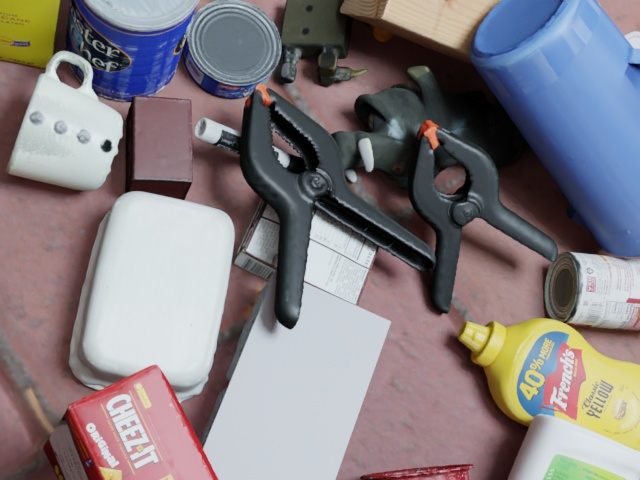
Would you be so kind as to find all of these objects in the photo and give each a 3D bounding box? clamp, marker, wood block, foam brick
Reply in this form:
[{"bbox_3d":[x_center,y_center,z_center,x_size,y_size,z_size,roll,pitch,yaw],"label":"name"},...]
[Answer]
[{"bbox_3d":[0.119,-0.019,0.931,0.120,0.039,0.171,-36,105,0],"label":"clamp"},{"bbox_3d":[-0.055,-0.078,0.924,0.120,0.020,0.020,19,66,-39],"label":"marker"},{"bbox_3d":[0.138,-0.210,0.967,0.205,0.090,0.091,17,98,-27],"label":"wood block"},{"bbox_3d":[-0.014,-0.032,0.884,0.164,0.036,0.210,-28,80,-37],"label":"clamp"},{"bbox_3d":[-0.138,-0.077,0.908,0.051,0.053,0.078,2,72,-15],"label":"foam brick"}]

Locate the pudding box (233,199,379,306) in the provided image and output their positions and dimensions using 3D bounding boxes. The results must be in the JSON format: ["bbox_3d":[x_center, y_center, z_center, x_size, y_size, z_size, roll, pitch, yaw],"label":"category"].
[{"bbox_3d":[-0.006,0.001,0.929,0.113,0.039,0.090,26,68,-9],"label":"pudding box"}]

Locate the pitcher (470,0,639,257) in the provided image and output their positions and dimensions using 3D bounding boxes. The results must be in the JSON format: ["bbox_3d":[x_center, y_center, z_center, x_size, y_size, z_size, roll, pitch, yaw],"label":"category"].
[{"bbox_3d":[0.246,-0.110,0.916,0.149,0.145,0.242,-43,118,4],"label":"pitcher"}]

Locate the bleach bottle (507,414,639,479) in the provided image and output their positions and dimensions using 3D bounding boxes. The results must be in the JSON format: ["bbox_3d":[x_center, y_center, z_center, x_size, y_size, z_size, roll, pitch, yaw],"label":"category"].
[{"bbox_3d":[0.177,0.275,0.866,0.102,0.068,0.251,23,82,-2],"label":"bleach bottle"}]

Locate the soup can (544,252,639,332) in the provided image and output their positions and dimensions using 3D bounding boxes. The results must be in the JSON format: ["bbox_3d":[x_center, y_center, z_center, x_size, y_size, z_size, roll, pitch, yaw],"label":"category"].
[{"bbox_3d":[0.266,0.048,0.976,0.102,0.069,0.068,6,72,-14],"label":"soup can"}]

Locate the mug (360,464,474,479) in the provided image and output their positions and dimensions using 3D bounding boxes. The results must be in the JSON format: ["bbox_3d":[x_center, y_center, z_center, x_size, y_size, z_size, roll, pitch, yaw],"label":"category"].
[{"bbox_3d":[0.091,0.227,0.867,0.117,0.093,0.081,6,74,-49],"label":"mug"}]

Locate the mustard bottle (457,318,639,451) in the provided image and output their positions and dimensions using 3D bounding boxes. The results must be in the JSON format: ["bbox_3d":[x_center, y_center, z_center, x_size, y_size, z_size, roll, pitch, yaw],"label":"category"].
[{"bbox_3d":[0.207,0.124,0.940,0.191,0.058,0.096,28,81,-5],"label":"mustard bottle"}]

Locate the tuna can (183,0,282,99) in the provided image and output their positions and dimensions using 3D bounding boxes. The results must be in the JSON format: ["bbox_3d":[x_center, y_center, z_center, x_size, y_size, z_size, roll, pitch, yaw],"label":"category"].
[{"bbox_3d":[-0.080,-0.172,0.964,0.086,0.034,0.086,5,72,-15],"label":"tuna can"}]

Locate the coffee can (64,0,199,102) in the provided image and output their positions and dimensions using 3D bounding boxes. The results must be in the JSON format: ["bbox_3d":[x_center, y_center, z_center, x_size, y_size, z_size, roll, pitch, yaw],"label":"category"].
[{"bbox_3d":[-0.158,-0.190,0.890,0.102,0.140,0.103,5,72,-15],"label":"coffee can"}]

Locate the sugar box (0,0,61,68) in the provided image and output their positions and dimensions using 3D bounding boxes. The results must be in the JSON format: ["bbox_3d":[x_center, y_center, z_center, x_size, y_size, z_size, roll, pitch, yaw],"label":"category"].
[{"bbox_3d":[-0.251,-0.202,0.847,0.093,0.176,0.048,8,71,-14],"label":"sugar box"}]

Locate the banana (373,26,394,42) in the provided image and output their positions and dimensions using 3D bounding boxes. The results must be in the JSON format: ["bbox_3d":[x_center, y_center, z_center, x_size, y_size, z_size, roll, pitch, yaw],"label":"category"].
[{"bbox_3d":[0.061,-0.287,1.041,0.069,0.037,0.198,-15,76,-3],"label":"banana"}]

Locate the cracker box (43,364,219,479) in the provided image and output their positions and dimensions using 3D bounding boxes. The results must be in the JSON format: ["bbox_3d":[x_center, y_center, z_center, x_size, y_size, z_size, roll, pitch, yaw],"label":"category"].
[{"bbox_3d":[-0.122,0.189,0.743,0.072,0.214,0.164,-24,82,-23],"label":"cracker box"}]
